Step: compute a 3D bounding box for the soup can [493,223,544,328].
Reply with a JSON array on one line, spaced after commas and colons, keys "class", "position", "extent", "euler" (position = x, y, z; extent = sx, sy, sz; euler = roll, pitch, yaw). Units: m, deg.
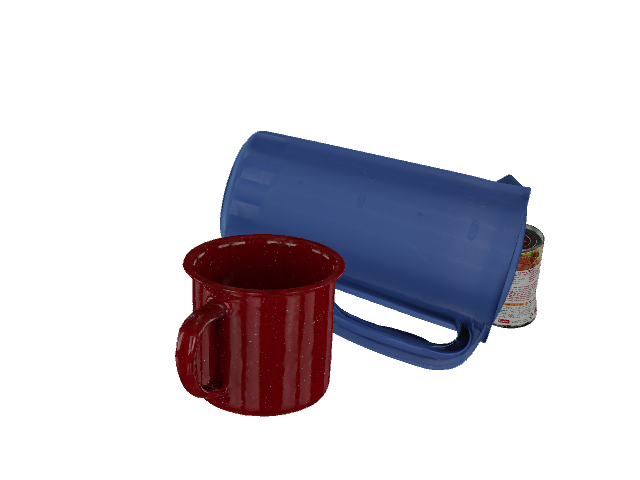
[{"class": "soup can", "position": [0.214, 0.039, 1.200], "extent": [0.068, 0.102, 0.068], "euler": [-1, 29, 0]}]

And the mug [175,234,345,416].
[{"class": "mug", "position": [-0.040, 0.053, 0.615], "extent": [0.093, 0.081, 0.117], "euler": [14, 23, 30]}]

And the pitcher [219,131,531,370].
[{"class": "pitcher", "position": [0.042, -0.002, 0.883], "extent": [0.243, 0.145, 0.149], "euler": [16, 18, 9]}]
